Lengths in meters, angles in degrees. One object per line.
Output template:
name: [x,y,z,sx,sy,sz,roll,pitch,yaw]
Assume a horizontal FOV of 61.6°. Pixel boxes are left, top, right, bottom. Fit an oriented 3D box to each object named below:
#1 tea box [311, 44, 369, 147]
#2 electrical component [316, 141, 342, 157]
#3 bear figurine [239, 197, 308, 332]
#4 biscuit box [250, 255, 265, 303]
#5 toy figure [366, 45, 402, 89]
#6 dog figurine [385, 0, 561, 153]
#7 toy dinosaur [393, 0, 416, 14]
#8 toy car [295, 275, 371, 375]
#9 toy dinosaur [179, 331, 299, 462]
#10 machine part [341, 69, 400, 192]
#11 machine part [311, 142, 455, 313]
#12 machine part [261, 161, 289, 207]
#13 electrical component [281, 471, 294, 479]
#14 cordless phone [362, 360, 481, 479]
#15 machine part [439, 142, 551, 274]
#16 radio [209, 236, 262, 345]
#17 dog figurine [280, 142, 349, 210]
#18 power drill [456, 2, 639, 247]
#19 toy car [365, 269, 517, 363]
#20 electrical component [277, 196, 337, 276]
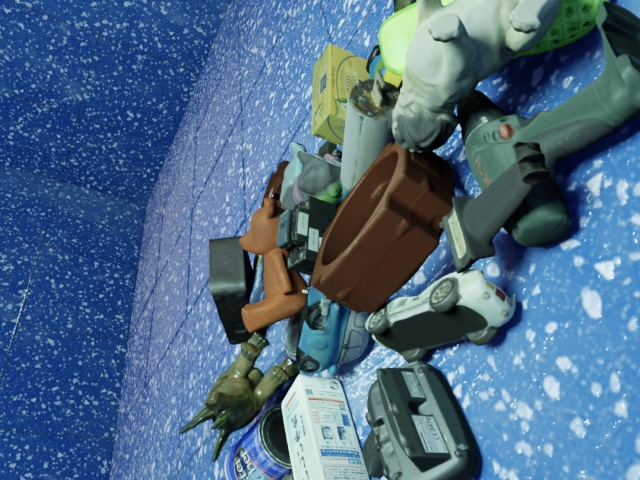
tea box: [0.041,-0.254,0.957,0.068,0.098,0.169,-42,41,50]
electrical component: [0.014,-0.162,1.049,0.094,0.021,0.063,-36,45,54]
bear figurine: [-0.090,0.038,0.891,0.120,0.132,0.195,172,76,-85]
biscuit box: [-0.096,0.064,1.052,0.203,0.063,0.059,-99,32,-65]
toy figure: [0.127,-0.229,0.789,0.180,0.082,0.089,-129,39,-52]
dog figurine: [0.156,-0.183,0.561,0.190,0.172,0.121,79,-177,-60]
toy dinosaur: [0.158,-0.365,0.773,0.192,0.131,0.405,122,147,-64]
toy car: [0.022,0.121,0.770,0.109,0.103,0.161,-86,8,-49]
toy dinosaur: [-0.136,0.259,0.914,0.198,0.105,0.471,-47,-10,-5]
machine part: [0.072,-0.142,0.776,0.243,0.079,0.079,91,177,-56]
machine part: [0.081,-0.020,0.687,0.201,0.087,0.201,-50,13,30]
machine part: [-0.074,-0.086,1.146,0.179,0.056,0.179,-44,37,47]
electrical component: [-0.030,0.384,0.781,0.102,0.078,0.045,-54,8,27]
cordless phone: [0.091,0.244,0.617,0.147,0.089,0.184,-109,30,-49]
machine part: [0.162,-0.032,0.510,0.138,0.039,0.084,120,156,-44]
radio: [-0.169,0.109,1.089,0.229,0.073,0.131,83,179,-52]
dog figurine: [-0.023,-0.051,0.970,0.192,0.108,0.219,47,122,58]
power drill: [0.224,-0.125,0.530,0.207,0.086,0.232,-41,42,44]
toy car: [0.127,0.089,0.606,0.202,0.073,0.056,-35,19,54]
electrical component: [-0.002,-0.003,0.857,0.058,0.134,0.115,-35,44,50]
